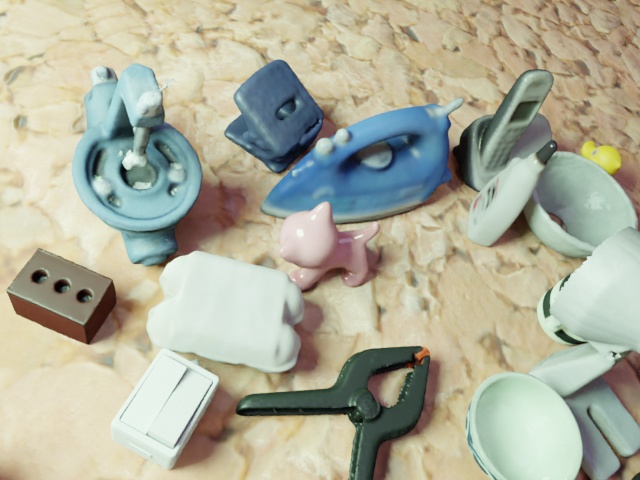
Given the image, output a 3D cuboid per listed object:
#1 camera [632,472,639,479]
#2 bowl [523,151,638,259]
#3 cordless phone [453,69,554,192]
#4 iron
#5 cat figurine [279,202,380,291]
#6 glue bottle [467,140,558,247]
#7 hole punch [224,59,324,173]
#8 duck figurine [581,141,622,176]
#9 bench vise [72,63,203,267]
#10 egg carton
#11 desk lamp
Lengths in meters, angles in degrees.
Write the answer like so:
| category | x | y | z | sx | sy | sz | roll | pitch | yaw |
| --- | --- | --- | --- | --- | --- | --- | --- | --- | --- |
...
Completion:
| category | x | y | z | sx | sy | sz | roll | pitch | yaw |
| --- | --- | --- | --- | --- | --- | --- | --- | --- | --- |
| camera | 0.373 | 0.300 | 0.571 | 0.137 | 0.100 | 0.143 | -6 | 61 | -22 |
| bowl | 0.342 | -0.036 | 0.790 | 0.168 | 0.074 | 0.167 | 9 | 56 | -14 |
| cordless phone | 0.277 | -0.151 | 0.772 | 0.148 | 0.185 | 0.094 | -13 | 64 | -26 |
| iron | 0.057 | -0.103 | 0.691 | 0.259 | 0.141 | 0.118 | -18 | 66 | -28 |
| cat figurine | 0.006 | 0.002 | 0.621 | 0.128 | 0.117 | 0.067 | -6 | 61 | -23 |
| glue bottle | 0.240 | -0.065 | 0.711 | 0.037 | 0.173 | 0.078 | 18 | 55 | -7 |
| hole punch | -0.050 | -0.157 | 0.719 | 0.101 | 0.091 | 0.109 | 36 | 54 | 5 |
| duck figurine | 0.408 | -0.097 | 0.845 | 0.078 | 0.086 | 0.104 | -12 | 63 | -25 |
| bench vise | -0.195 | -0.102 | 0.553 | 0.122 | 0.219 | 0.207 | -34 | 74 | -33 |
| egg carton | -0.090 | 0.073 | 0.572 | 0.150 | 0.069 | 0.107 | 14 | 55 | -11 |
| desk lamp | 0.315 | 0.118 | 0.597 | 0.118 | 0.213 | 0.203 | -23 | 69 | -30 |
